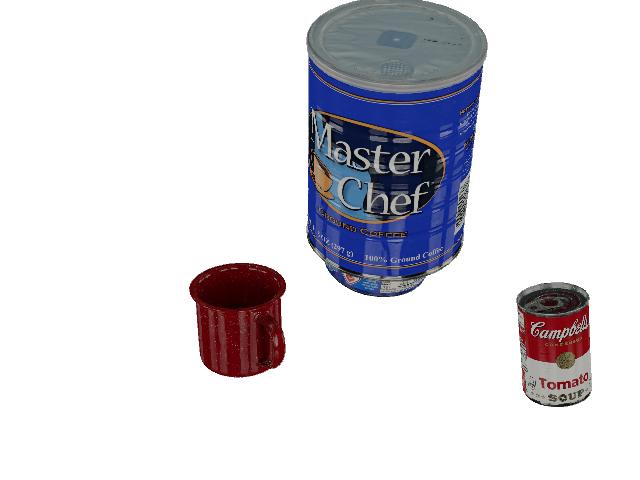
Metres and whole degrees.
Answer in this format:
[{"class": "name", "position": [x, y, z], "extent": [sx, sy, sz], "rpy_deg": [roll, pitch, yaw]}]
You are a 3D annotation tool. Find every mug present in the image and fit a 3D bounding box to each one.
[{"class": "mug", "position": [-0.071, 0.083, 1.031], "extent": [0.093, 0.081, 0.117], "rpy_deg": [-21, 34, -34]}]

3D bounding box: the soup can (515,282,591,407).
[{"class": "soup can", "position": [0.226, 0.101, 1.032], "extent": [0.068, 0.102, 0.068], "rpy_deg": [-7, 22, 3]}]

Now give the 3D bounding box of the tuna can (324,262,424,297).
[{"class": "tuna can", "position": [0.046, 0.006, 0.841], "extent": [0.086, 0.034, 0.086], "rpy_deg": [6, 38, -5]}]

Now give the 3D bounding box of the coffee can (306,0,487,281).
[{"class": "coffee can", "position": [0.043, -0.061, 0.647], "extent": [0.103, 0.140, 0.103], "rpy_deg": [0, 38, 0]}]
